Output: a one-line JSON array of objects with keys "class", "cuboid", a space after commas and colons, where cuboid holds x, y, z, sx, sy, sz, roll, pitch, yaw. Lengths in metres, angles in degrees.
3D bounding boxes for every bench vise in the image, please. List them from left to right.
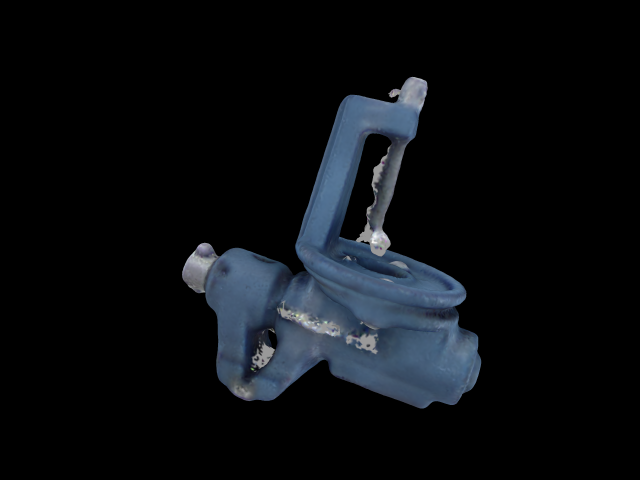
[{"class": "bench vise", "cuboid": [0.004, 0.003, 0.388, 0.207, 0.220, 0.121, -1, 7, -4]}]
